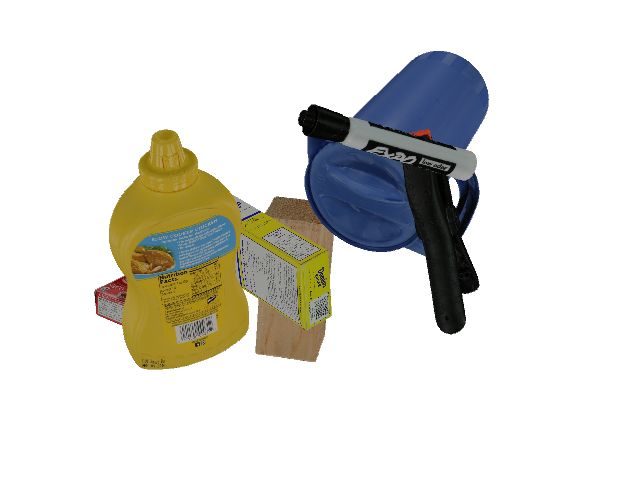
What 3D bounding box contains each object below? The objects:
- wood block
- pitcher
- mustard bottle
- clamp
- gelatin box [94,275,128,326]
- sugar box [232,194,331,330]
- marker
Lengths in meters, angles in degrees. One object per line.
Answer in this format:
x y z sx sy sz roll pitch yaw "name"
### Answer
-0.035 0.053 1.493 0.090 0.206 0.090 7 22 6 "wood block"
0.100 -0.098 1.144 0.145 0.149 0.242 8 38 27 "pitcher"
-0.104 0.005 0.779 0.096 0.192 0.058 -16 41 -19 "mustard bottle"
0.101 -0.006 0.915 0.039 0.171 0.120 -17 20 14 "clamp"
-0.155 0.057 1.001 0.089 0.030 0.073 19 27 28 "gelatin box"
-0.061 0.021 1.202 0.048 0.093 0.176 -26 41 -31 "sugar box"
0.041 -0.058 0.634 0.120 0.020 0.020 13 -7 -29 "marker"
